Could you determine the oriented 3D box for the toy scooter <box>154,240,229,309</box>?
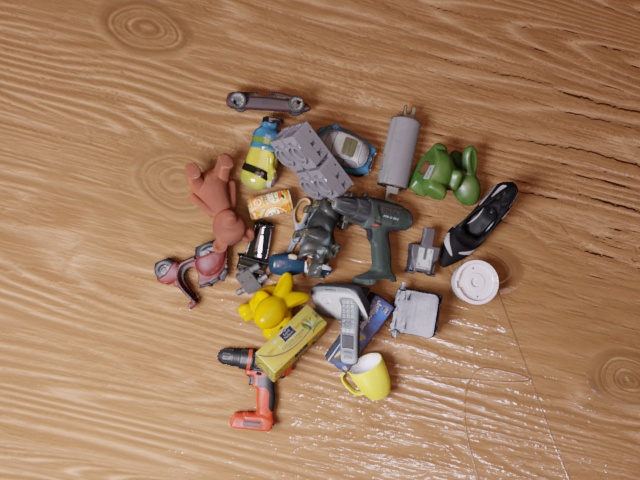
[{"bbox_3d":[-0.292,0.086,1.282,0.184,0.075,0.135,-23,91,-1],"label":"toy scooter"}]

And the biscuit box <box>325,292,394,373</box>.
[{"bbox_3d":[0.096,0.224,1.314,0.059,0.063,0.202,36,88,-5],"label":"biscuit box"}]

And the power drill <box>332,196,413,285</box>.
[{"bbox_3d":[0.118,0.001,1.275,0.232,0.086,0.207,-1,89,-35],"label":"power drill"}]

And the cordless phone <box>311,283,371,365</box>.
[{"bbox_3d":[0.047,0.195,1.267,0.147,0.088,0.184,-2,82,40],"label":"cordless phone"}]

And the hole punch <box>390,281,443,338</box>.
[{"bbox_3d":[0.241,0.177,1.323,0.116,0.092,0.142,10,92,25],"label":"hole punch"}]

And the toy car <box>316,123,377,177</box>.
[{"bbox_3d":[0.058,-0.214,1.294,0.162,0.103,0.109,21,89,-2],"label":"toy car"}]

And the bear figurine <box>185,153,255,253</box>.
[{"bbox_3d":[-0.230,-0.080,1.245,0.120,0.132,0.196,-19,70,-21],"label":"bear figurine"}]

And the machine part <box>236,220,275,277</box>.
[{"bbox_3d":[-0.153,0.018,1.307,0.084,0.039,0.138,20,97,1],"label":"machine part"}]

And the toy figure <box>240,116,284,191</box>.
[{"bbox_3d":[-0.136,-0.207,1.292,0.089,0.082,0.180,10,94,7],"label":"toy figure"}]

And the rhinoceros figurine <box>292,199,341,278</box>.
[{"bbox_3d":[-0.003,-0.004,1.265,0.112,0.073,0.190,23,67,-25],"label":"rhinoceros figurine"}]

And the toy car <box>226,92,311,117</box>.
[{"bbox_3d":[-0.123,-0.329,1.286,0.202,0.089,0.053,2,93,-3],"label":"toy car"}]

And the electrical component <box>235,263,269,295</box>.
[{"bbox_3d":[-0.173,0.096,1.302,0.094,0.021,0.063,-31,111,14],"label":"electrical component"}]

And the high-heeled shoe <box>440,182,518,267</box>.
[{"bbox_3d":[0.386,-0.032,1.294,0.086,0.145,0.248,35,86,-2],"label":"high-heeled shoe"}]

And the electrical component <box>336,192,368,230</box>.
[{"bbox_3d":[0.073,-0.073,1.325,0.078,0.045,0.102,9,92,-32],"label":"electrical component"}]

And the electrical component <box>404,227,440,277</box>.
[{"bbox_3d":[0.256,0.029,1.333,0.075,0.048,0.119,6,89,-4],"label":"electrical component"}]

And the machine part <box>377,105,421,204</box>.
[{"bbox_3d":[0.193,-0.211,1.315,0.079,0.079,0.243,14,90,-4],"label":"machine part"}]

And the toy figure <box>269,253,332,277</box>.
[{"bbox_3d":[-0.045,0.060,1.301,0.154,0.064,0.058,5,71,-21],"label":"toy figure"}]

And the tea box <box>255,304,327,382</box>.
[{"bbox_3d":[-0.068,0.240,1.250,0.169,0.098,0.068,-41,74,-21],"label":"tea box"}]

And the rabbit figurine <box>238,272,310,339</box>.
[{"bbox_3d":[-0.102,0.161,1.247,0.162,0.173,0.122,-39,89,1],"label":"rabbit figurine"}]

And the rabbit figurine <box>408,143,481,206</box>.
[{"bbox_3d":[0.325,-0.153,1.324,0.170,0.121,0.159,25,81,-22],"label":"rabbit figurine"}]
